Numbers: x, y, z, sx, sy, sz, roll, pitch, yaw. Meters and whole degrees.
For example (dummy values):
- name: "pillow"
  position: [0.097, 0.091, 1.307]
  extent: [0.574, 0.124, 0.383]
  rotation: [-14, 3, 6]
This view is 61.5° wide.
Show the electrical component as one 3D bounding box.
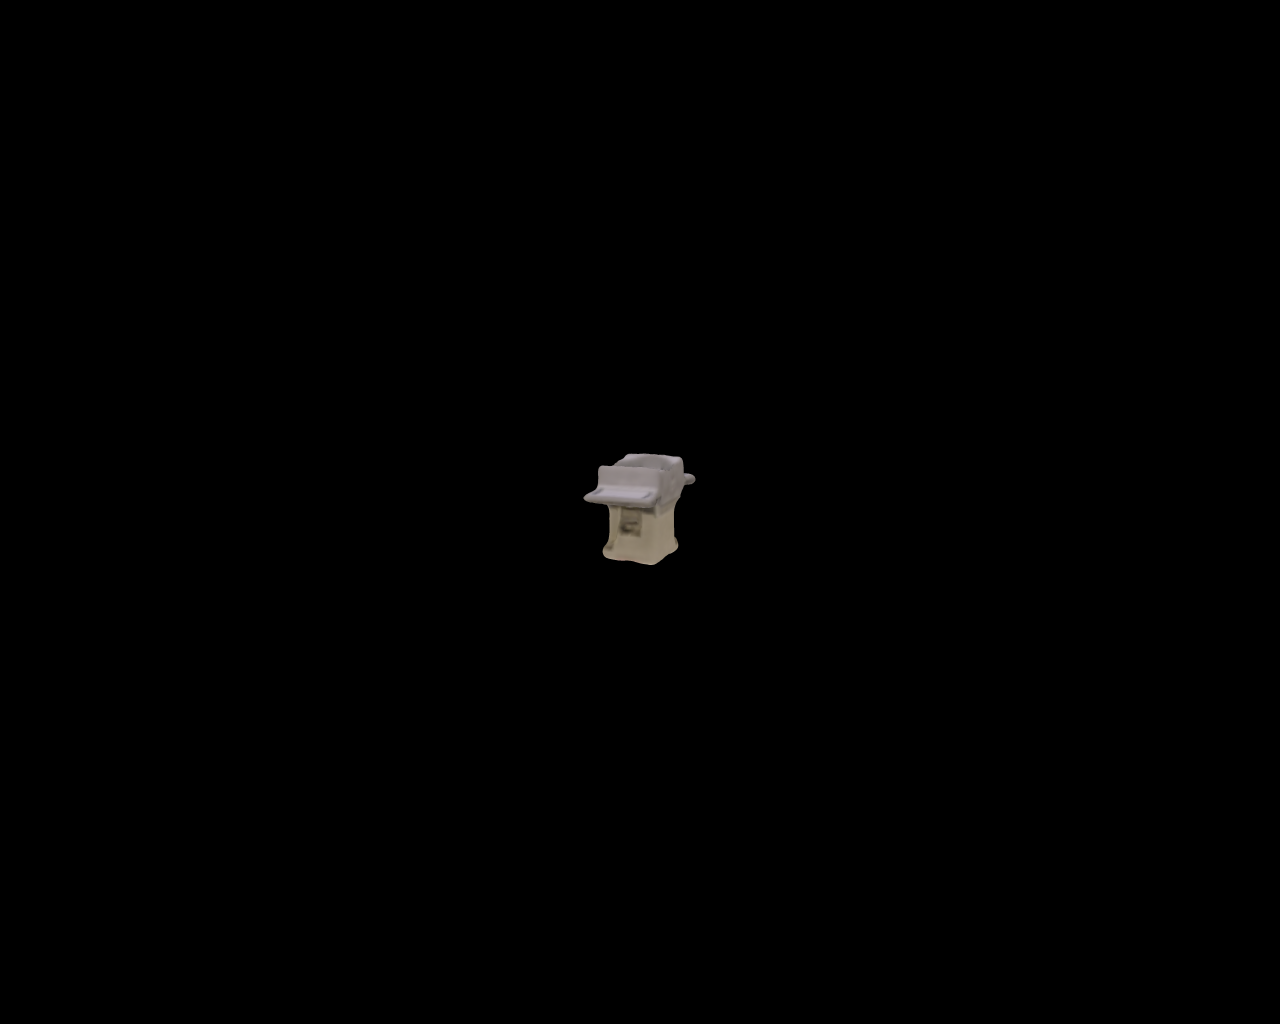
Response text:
- name: "electrical component"
  position: [0.001, -0.003, 0.650]
  extent: [0.042, 0.063, 0.081]
  rotation: [6, 15, 23]
